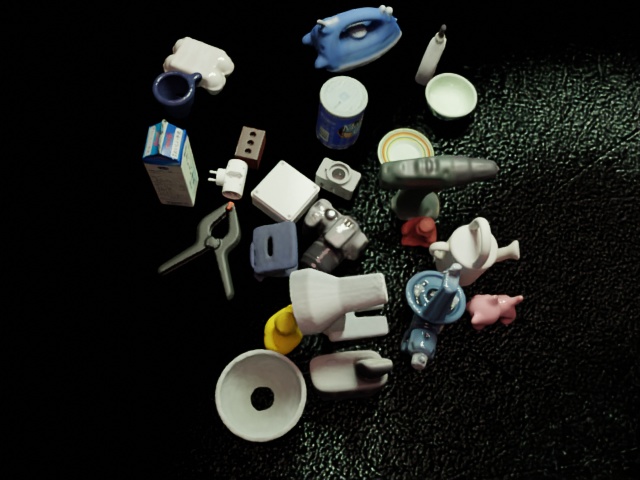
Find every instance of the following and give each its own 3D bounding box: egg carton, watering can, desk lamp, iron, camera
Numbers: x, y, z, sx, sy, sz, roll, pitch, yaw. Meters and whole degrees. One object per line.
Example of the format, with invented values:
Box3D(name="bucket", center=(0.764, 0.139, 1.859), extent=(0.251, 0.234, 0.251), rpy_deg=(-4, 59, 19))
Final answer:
Box3D(name="egg carton", center=(-0.282, -0.406, 1.337), extent=(0.150, 0.069, 0.107), rpy_deg=(21, 69, 3))
Box3D(name="watering can", center=(0.315, 0.018, 1.164), extent=(0.173, 0.194, 0.101), rpy_deg=(-17, 71, -11))
Box3D(name="desk lamp", center=(0.041, 0.120, 1.090), extent=(0.203, 0.213, 0.118), rpy_deg=(-6, 70, -7))
Box3D(name="iron", center=(0.093, -0.505, 1.370), extent=(0.258, 0.141, 0.118), rpy_deg=(-22, 73, -13))
Box3D(name="camera", center=(0.011, 0.004, 1.192), extent=(0.143, 0.101, 0.137), rpy_deg=(40, 71, 10))

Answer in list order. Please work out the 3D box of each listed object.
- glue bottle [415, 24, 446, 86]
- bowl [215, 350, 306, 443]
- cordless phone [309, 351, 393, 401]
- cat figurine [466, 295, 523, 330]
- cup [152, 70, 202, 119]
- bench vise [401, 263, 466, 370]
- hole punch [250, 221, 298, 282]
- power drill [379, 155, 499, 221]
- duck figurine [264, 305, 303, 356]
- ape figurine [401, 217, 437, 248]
Box3D(name="glue bottle", center=(0.269, -0.443, 1.346), extent=(0.037, 0.173, 0.078), rpy_deg=(26, 69, 5))
Box3D(name="bowl", center=(-0.111, 0.296, 1.084), extent=(0.167, 0.075, 0.167), rpy_deg=(2, 69, -4))
Box3D(name="cordless phone", center=(0.058, 0.241, 1.061), extent=(0.147, 0.185, 0.094), rpy_deg=(-7, 70, -8))
Box3D(name="cat figurine", center=(0.351, 0.138, 1.163), extent=(0.128, 0.118, 0.067), rpy_deg=(-13, 71, -10))
Box3D(name="cup", center=(-0.312, -0.325, 1.290), extent=(0.118, 0.095, 0.091), rpy_deg=(-38, 77, -17))
Box3D(name="bench vise", center=(0.229, 0.140, 1.096), extent=(0.121, 0.220, 0.207), rpy_deg=(1, 69, -4))
Box3D(name="hole punch", center=(-0.094, 0.023, 1.180), extent=(0.101, 0.091, 0.108), rpy_deg=(-2, 69, -6))
Box3D(name="power drill", center=(0.230, -0.113, 1.198), extent=(0.229, 0.208, 0.075), rpy_deg=(1, 69, -5))
Box3D(name="duck figurine", center=(-0.071, 0.175, 1.128), extent=(0.077, 0.086, 0.105), rpy_deg=(25, 69, 5))
Box3D(name="ape figurine", center=(0.219, -0.022, 1.225), extent=(0.077, 0.092, 0.076), rpy_deg=(43, 72, 11))
